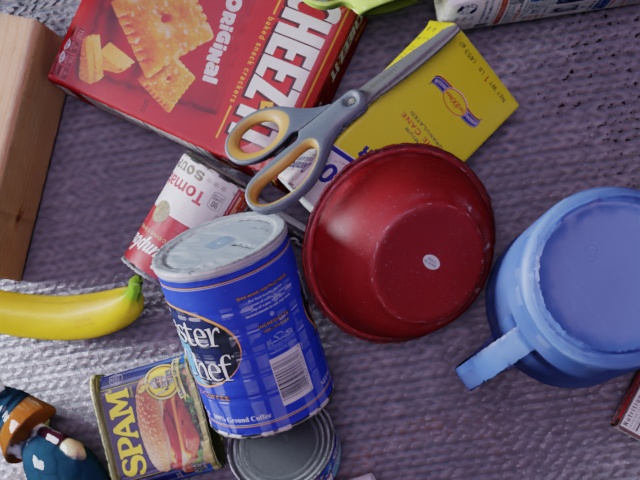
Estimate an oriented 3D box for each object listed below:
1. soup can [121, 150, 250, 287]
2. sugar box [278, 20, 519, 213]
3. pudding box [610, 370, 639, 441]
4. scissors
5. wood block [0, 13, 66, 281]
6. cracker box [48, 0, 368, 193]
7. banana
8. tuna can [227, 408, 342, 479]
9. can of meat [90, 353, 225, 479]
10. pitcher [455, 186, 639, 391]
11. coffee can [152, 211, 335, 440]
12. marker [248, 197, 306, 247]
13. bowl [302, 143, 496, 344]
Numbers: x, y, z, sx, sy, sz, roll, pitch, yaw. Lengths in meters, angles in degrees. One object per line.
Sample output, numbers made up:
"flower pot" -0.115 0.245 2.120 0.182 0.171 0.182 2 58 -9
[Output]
"soup can" -0.104 -0.012 0.857 0.068 0.068 0.102 31 93 9
"sugar box" 0.062 -0.077 0.830 0.176 0.048 0.093 -47 114 -6
"pudding box" 0.291 0.128 0.808 0.113 0.039 0.090 28 89 11
"scissors" 0.007 -0.105 0.800 0.096 0.016 0.201 37 83 32
"wood block" -0.279 -0.078 0.880 0.090 0.091 0.206 12 86 8
"cracker box" -0.091 -0.158 0.872 0.214 0.072 0.164 24 88 8
"banana" -0.221 0.054 0.874 0.198 0.069 0.037 -5 40 17
"tuna can" -0.027 0.164 0.832 0.086 0.033 0.086 -8 54 11
"can of meat" -0.128 0.146 0.854 0.084 0.057 0.102 -16 82 3
"pitcher" 0.175 0.042 0.728 0.145 0.242 0.149 11 84 9
"coffee can" -0.055 0.063 0.802 0.103 0.103 0.140 -14 111 6
"marker" -0.006 0.001 0.870 0.121 0.020 0.020 30 89 10
"bowl" 0.071 0.011 0.802 0.162 0.055 0.162 -5 107 -18
